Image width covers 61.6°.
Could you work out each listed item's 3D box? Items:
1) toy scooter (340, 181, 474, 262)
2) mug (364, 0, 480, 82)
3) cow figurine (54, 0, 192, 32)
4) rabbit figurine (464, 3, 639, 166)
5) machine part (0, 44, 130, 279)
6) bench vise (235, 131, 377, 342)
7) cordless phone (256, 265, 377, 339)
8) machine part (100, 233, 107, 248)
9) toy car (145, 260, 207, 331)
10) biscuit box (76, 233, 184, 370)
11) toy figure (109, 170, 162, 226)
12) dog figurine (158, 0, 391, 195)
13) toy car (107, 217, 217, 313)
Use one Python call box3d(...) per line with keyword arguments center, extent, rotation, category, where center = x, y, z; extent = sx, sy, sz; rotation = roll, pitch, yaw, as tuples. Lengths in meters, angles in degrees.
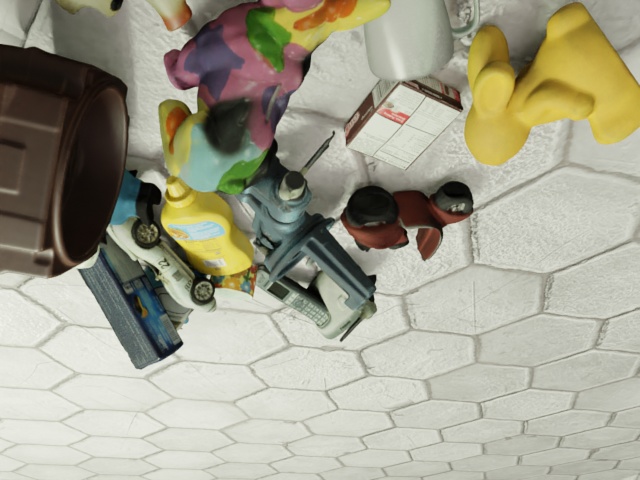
box3d(center=(0.121, -0.017, 0.760), extent=(0.184, 0.075, 0.135), rotation=(-7, 143, -1), category="toy scooter")
box3d(center=(0.086, -0.211, 0.483), extent=(0.110, 0.081, 0.107), rotation=(-6, 137, 19), category="mug")
box3d(center=(-0.141, -0.240, 0.428), extent=(0.195, 0.085, 0.127), rotation=(-21, 138, 19), category="cow figurine")
box3d(center=(0.218, -0.142, 0.552), extent=(0.162, 0.122, 0.173), rotation=(28, 135, -29), category="rabbit figurine")
box3d(center=(-0.258, -0.073, 0.525), extent=(0.087, 0.200, 0.201), rotation=(12, -173, -8), category="machine part")
box3d(center=(-0.009, 0.004, 0.693), extent=(0.240, 0.129, 0.223), rotation=(46, 147, 6), category="bench vise")
box3d(center=(-0.013, 0.072, 0.885), extent=(0.184, 0.089, 0.146), rotation=(30, 137, -10), category="cordless phone")
box3d(center=(-0.347, -0.014, 0.749), extent=(0.139, 0.084, 0.039), rotation=(-10, 176, 30), category="machine part")
box3d(center=(-0.244, 0.098, 0.877), extent=(0.109, 0.103, 0.161), rotation=(20, 141, -29), category="toy car")
box3d(center=(-0.284, 0.089, 0.797), extent=(0.063, 0.059, 0.202), rotation=(-26, 93, 29), category="biscuit box")
box3d(center=(-0.296, -0.064, 0.669), extent=(0.180, 0.082, 0.089), rotation=(7, 127, -1), category="toy figure")
box3d(center=(-0.044, -0.153, 0.477), extent=(0.219, 0.191, 0.108), rotation=(-20, 156, 41), category="dog figurine")
box3d(center=(-0.224, 0.035, 0.773), extent=(0.201, 0.056, 0.074), rotation=(52, 158, -24), category="toy car")
